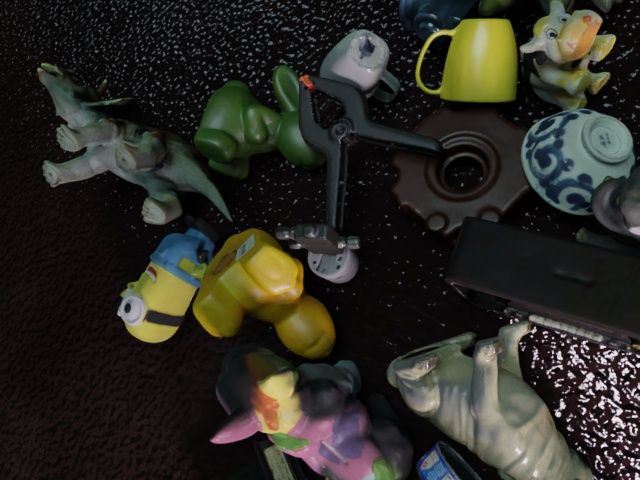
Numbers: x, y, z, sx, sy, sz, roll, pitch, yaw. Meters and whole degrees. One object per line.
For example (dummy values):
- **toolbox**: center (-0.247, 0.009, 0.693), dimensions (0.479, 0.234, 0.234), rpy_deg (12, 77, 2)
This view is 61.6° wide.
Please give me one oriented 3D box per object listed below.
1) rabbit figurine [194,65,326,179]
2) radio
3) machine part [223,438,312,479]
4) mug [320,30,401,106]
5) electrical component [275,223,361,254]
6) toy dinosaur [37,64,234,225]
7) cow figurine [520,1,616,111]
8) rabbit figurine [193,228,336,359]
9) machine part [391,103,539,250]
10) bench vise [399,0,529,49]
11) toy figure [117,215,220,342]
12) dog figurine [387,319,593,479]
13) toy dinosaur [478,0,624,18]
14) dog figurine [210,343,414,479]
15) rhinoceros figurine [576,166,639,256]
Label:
- **rabbit figurine**: center (-0.065, -0.153, 0.757), dimensions (0.170, 0.121, 0.159), rpy_deg (15, 71, 8)
- **radio**: center (0.248, 0.052, 0.523), dimensions (0.230, 0.131, 0.073), rpy_deg (18, 80, 27)
- **machine part**: center (-0.081, 0.289, 0.635), dimensions (0.139, 0.039, 0.084), rpy_deg (-35, 70, 6)
- **mug**: center (0.057, -0.220, 0.705), dimensions (0.109, 0.107, 0.081), rpy_deg (37, 83, -6)
- **electrical component**: center (-0.001, -0.002, 0.630), dimensions (0.094, 0.063, 0.021), rpy_deg (1, 73, 22)
- **toy dinosaur**: center (-0.261, -0.127, 0.804), dimensions (0.405, 0.192, 0.131), rpy_deg (26, 127, 12)
- **cow figurine**: center (0.260, -0.205, 0.587), dimensions (0.098, 0.167, 0.068), rpy_deg (42, 97, 27)
- **rabbit figurine**: center (-0.055, 0.076, 0.644), dimensions (0.122, 0.173, 0.162), rpy_deg (-48, 17, 0)
- **machine part**: center (0.172, -0.079, 0.644), dimensions (0.179, 0.056, 0.179), rpy_deg (-8, 68, 20)
- **bench vise**: center (0.156, -0.366, 0.717), dimensions (0.241, 0.128, 0.223), rpy_deg (31, 84, 24)
- **toy figure**: center (-0.203, 0.056, 0.742), dimensions (0.089, 0.082, 0.180), rpy_deg (38, 77, -15)
- **dog figurine**: center (0.164, 0.194, 0.539), dimensions (0.172, 0.121, 0.190), rpy_deg (-25, 79, 50)
- **toy dinosaur**: center (0.232, -0.356, 0.596), dimensions (0.471, 0.105, 0.198), rpy_deg (20, 96, -7)
- **dog figurine**: center (-0.009, 0.186, 0.538), dimensions (0.108, 0.219, 0.192), rpy_deg (-46, 61, 7)
- **rhinoceros figurine**: center (0.304, -0.008, 0.493), dimensions (0.112, 0.190, 0.073), rpy_deg (32, 90, 47)
